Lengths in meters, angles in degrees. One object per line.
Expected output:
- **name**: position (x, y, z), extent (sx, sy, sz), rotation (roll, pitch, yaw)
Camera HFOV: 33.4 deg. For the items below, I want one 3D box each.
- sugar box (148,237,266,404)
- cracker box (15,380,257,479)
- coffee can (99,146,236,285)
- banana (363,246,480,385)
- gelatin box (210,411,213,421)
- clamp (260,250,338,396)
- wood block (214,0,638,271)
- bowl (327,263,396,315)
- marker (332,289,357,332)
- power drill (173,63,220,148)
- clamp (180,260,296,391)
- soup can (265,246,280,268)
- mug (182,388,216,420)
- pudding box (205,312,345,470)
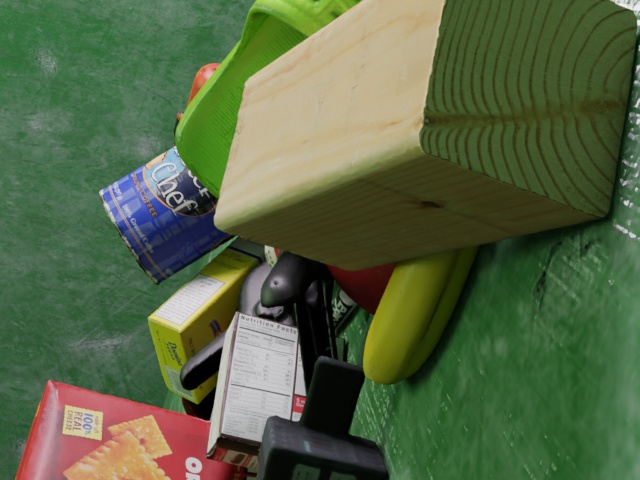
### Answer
- **sugar box**: position (-0.080, 0.060, 0.993), extent (0.176, 0.048, 0.093), rotation (-43, -40, -36)
- **cracker box**: position (-0.113, 0.202, 0.760), extent (0.164, 0.213, 0.072), rotation (-87, 17, -52)
- **coffee can**: position (-0.116, -0.038, 0.981), extent (0.140, 0.103, 0.103), rotation (-31, 11, -2)
- **banana**: position (0.057, 0.014, 0.581), extent (0.069, 0.037, 0.198), rotation (-92, 19, -55)
- **gelatin box**: position (-0.055, 0.143, 0.941), extent (0.030, 0.073, 0.089), rotation (130, 154, -69)
- **clamp**: position (-0.007, 0.030, 0.758), extent (0.210, 0.036, 0.164), rotation (-88, -12, -51)
- **wood block**: position (0.036, -0.048, 0.492), extent (0.206, 0.090, 0.090), rotation (-15, 60, 63)
- **bowl**: position (0.039, -0.024, 0.695), extent (0.162, 0.055, 0.162), rotation (-165, 91, -81)
- **marker**: position (0.018, 0.049, 0.818), extent (0.121, 0.020, 0.020), rotation (123, 160, -62)
- **power drill**: position (-0.065, -0.113, 1.092), extent (0.057, 0.187, 0.185), rotation (51, 141, 23)
- **clamp**: position (-0.051, 0.072, 0.928), extent (0.039, 0.120, 0.171), rotation (86, -168, -48)
- **soup can**: position (-0.006, 0.001, 0.880), extent (0.102, 0.068, 0.068), rotation (147, 137, -76)
- **mug**: position (-0.105, 0.143, 1.136), extent (0.093, 0.117, 0.081), rotation (-48, 11, 14)
- **pudding box**: position (-0.031, 0.115, 0.787), extent (0.039, 0.090, 0.113), rotation (115, 166, -46)
